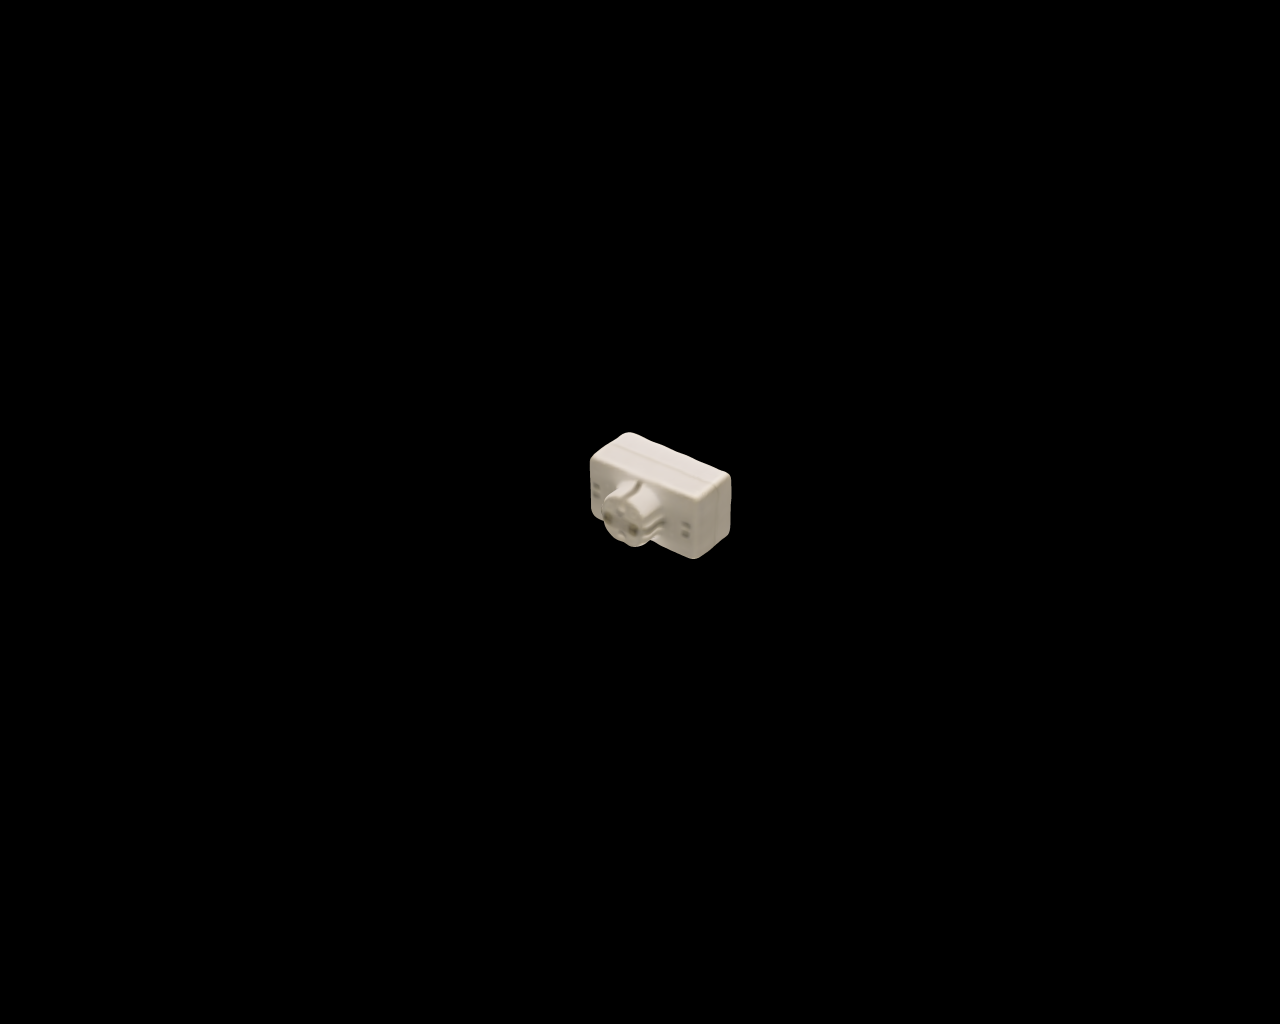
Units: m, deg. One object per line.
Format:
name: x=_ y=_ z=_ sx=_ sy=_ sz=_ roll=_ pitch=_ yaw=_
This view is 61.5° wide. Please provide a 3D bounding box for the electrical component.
electrical component: x=0.001 y=-0.003 z=0.650 sx=0.083 sy=0.047 sz=0.076 roll=24 pitch=41 yaw=31
